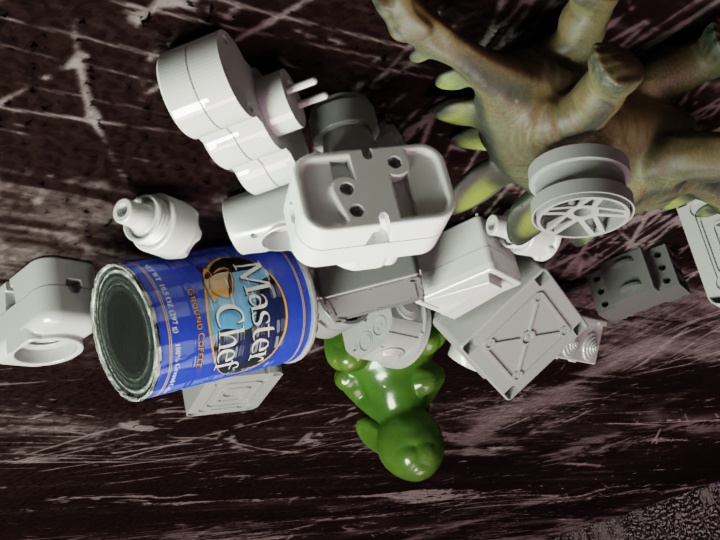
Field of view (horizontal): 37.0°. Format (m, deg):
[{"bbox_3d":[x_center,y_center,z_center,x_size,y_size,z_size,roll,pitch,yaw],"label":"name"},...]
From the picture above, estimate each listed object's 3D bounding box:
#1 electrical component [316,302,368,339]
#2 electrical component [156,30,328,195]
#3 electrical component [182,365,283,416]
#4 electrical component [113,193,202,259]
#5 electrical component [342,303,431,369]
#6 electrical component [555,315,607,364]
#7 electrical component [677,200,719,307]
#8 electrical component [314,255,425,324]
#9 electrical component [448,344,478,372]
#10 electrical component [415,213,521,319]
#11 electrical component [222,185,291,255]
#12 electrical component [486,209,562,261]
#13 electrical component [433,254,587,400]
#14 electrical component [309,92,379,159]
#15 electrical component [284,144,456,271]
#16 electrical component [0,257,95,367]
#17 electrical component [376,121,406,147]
[{"bbox_3d":[-0.025,0.031,0.959,0.055,0.055,0.047,1,157,-32],"label":"electrical component"},{"bbox_3d":[-0.056,-0.096,0.640,0.074,0.052,0.138,-19,157,12],"label":"electrical component"},{"bbox_3d":[-0.128,0.095,1.046,0.078,0.057,0.113,-3,156,-23],"label":"electrical component"},{"bbox_3d":[-0.144,-0.033,0.751,0.043,0.043,0.062,-25,154,26],"label":"electrical component"},{"bbox_3d":[0.023,0.049,0.997,0.051,0.080,0.080,14,145,-39],"label":"electrical component"},{"bbox_3d":[0.194,0.065,1.119,0.100,0.048,0.100,11,178,42],"label":"electrical component"},{"bbox_3d":[0.341,-0.023,0.960,0.078,0.113,0.057,-27,151,30],"label":"electrical component"},{"bbox_3d":[0.000,0.000,0.889,0.096,0.061,0.061,-14,158,2],"label":"electrical component"},{"bbox_3d":[0.122,0.055,1.089,0.043,0.077,0.079,24,-171,-11],"label":"electrical component"},{"bbox_3d":[0.084,0.003,0.943,0.096,0.061,0.062,-25,155,25],"label":"electrical component"},{"bbox_3d":[-0.051,-0.037,0.794,0.077,0.044,0.079,-17,158,10],"label":"electrical component"},{"bbox_3d":[0.137,-0.034,0.910,0.062,0.048,0.048,8,150,-28],"label":"electrical component"},{"bbox_3d":[0.141,0.049,1.002,0.109,0.056,0.108,-43,132,0],"label":"electrical component"},{"bbox_3d":[-0.007,-0.081,0.699,0.045,0.055,0.045,-11,158,-5],"label":"electrical component"},{"bbox_3d":[0.004,-0.037,0.661,0.095,0.053,0.059,-7,156,-15],"label":"electrical component"},{"bbox_3d":[-0.248,0.037,0.839,0.095,0.059,0.054,-31,152,36],"label":"electrical component"},{"bbox_3d":[0.016,-0.056,0.762,0.062,0.061,0.096,-26,160,7],"label":"electrical component"}]
